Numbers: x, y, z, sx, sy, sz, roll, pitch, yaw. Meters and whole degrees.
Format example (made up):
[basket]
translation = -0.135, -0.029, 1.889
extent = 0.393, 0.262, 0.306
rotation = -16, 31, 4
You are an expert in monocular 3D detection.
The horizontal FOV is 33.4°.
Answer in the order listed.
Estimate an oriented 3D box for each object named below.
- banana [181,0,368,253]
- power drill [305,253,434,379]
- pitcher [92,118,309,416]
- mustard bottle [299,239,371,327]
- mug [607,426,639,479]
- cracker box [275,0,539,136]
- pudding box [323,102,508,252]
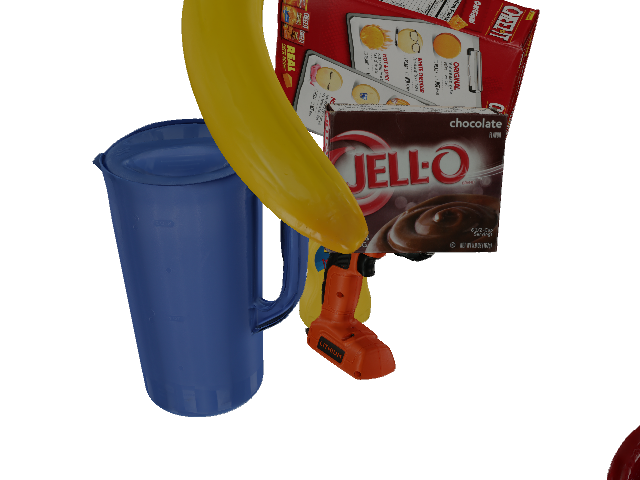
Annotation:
[banana]
translation = -0.027, -0.079, 0.484
extent = 0.069, 0.198, 0.037
rotation = -6, -30, -4
[power drill]
translation = 0.047, 0.041, 1.074
extent = 0.057, 0.188, 0.185
rotation = -7, 22, -32
[pitcher]
translation = -0.098, 0.028, 0.911
extent = 0.144, 0.243, 0.149
rotation = -14, 31, -21
[mustard bottle]
translation = 0.024, 0.022, 1.418
extent = 0.096, 0.192, 0.058
rotation = -5, 26, -17
[mug]
translation = 0.149, 0.117, 0.354
extent = 0.117, 0.081, 0.093
rotation = 5, 37, 8
[cracker box]
translation = 0.068, -0.153, 0.941
extent = 0.214, 0.072, 0.164
rotation = 20, -41, 12
[pudding box]
translation = 0.057, -0.040, 0.674
extent = 0.113, 0.090, 0.039
rotation = -1, 18, -8
